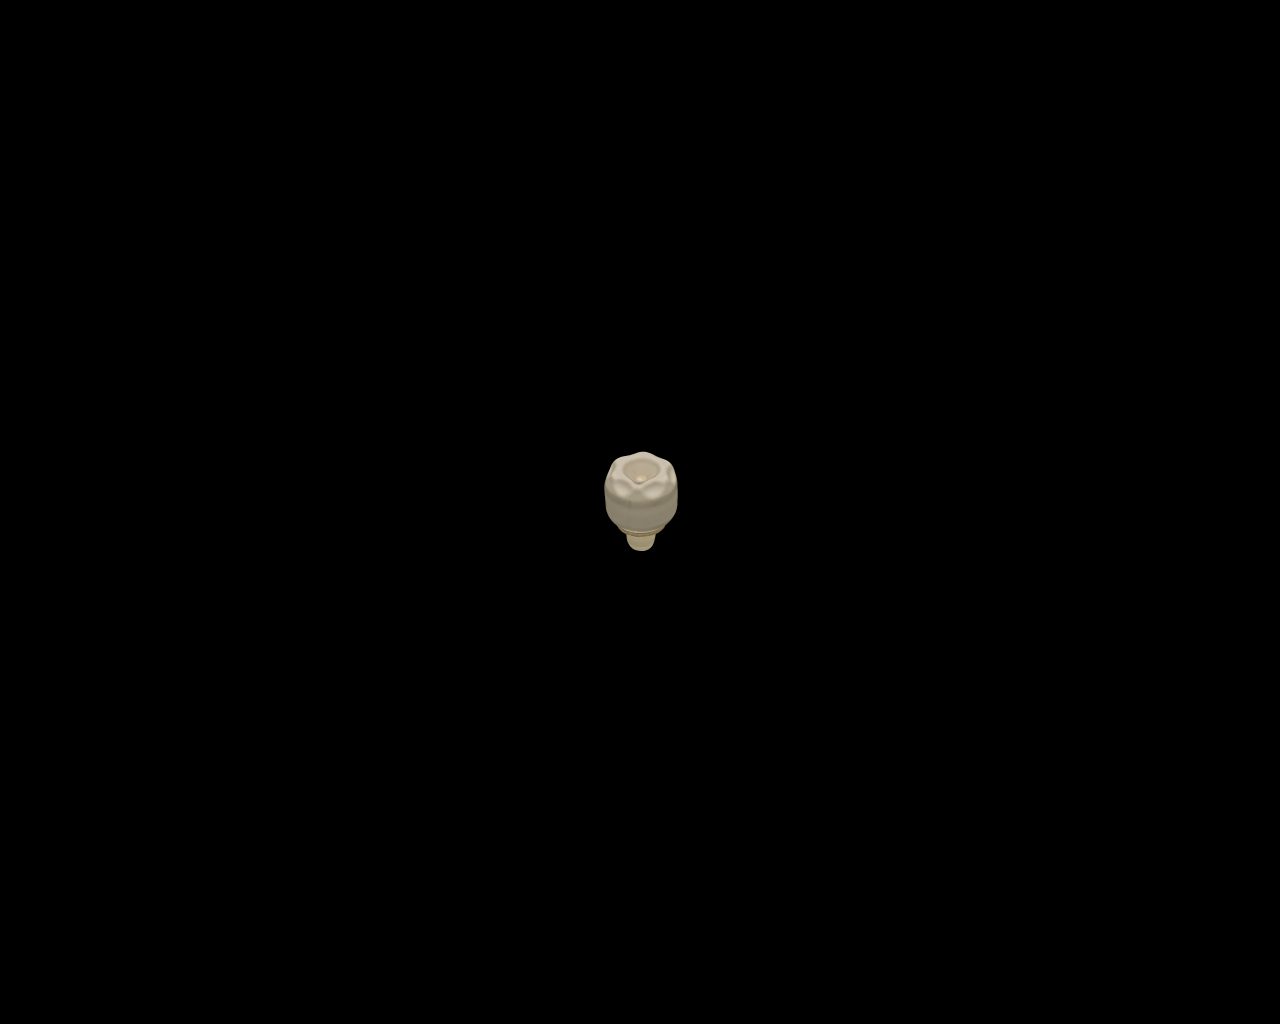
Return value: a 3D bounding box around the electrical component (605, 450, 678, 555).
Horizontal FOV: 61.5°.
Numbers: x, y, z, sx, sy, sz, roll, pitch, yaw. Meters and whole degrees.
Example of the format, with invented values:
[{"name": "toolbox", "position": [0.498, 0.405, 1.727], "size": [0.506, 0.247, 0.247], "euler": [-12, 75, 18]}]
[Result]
[{"name": "electrical component", "position": [0.001, -0.003, 0.650], "size": [0.043, 0.062, 0.043], "euler": [0, 39, 0]}]
